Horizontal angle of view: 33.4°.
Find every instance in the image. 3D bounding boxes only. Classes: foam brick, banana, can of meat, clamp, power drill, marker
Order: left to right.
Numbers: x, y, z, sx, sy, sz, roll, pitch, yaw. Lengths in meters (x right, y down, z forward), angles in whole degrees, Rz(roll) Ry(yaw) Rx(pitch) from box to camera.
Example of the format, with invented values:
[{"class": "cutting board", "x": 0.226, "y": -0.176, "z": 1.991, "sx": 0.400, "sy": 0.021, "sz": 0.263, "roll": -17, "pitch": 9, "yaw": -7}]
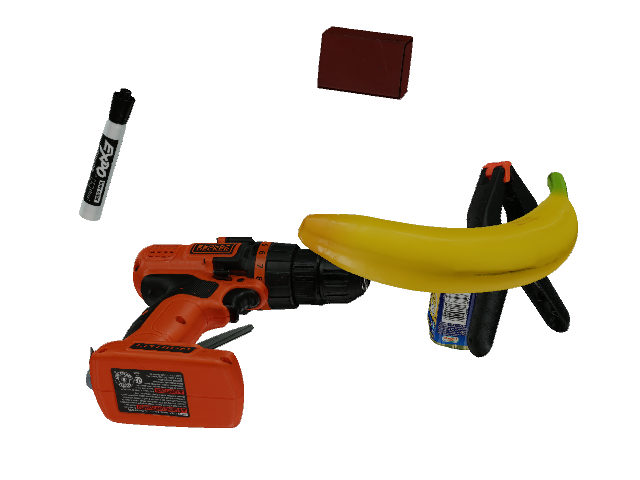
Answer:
[{"class": "marker", "x": -0.181, "y": -0.073, "z": 0.908, "sx": 0.020, "sy": 0.121, "sz": 0.020, "roll": 18, "pitch": 23, "yaw": -8}, {"class": "power drill", "x": -0.067, "y": 0.058, "z": 0.757, "sx": 0.184, "sy": 0.057, "sz": 0.187, "roll": -1, "pitch": 25, "yaw": 14}, {"class": "foam brick", "x": 0.040, "y": -0.161, "z": 0.963, "sx": 0.078, "sy": 0.051, "sz": 0.053, "roll": 10, "pitch": 19, "yaw": 10}, {"class": "can of meat", "x": 0.153, "y": 0.065, "z": 1.201, "sx": 0.057, "sy": 0.084, "sz": 0.102, "roll": 7, "pitch": 19, "yaw": 1}, {"class": "banana", "x": 0.083, "y": 0.002, "z": 0.614, "sx": 0.197, "sy": 0.037, "sz": 0.070, "roll": -9, "pitch": 41, "yaw": -32}, {"class": "clamp", "x": 0.161, "y": 0.019, "z": 0.947, "sx": 0.120, "sy": 0.171, "sz": 0.039, "roll": -22, "pitch": 8, "yaw": -40}]

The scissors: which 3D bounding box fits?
[{"class": "scissors", "x": -0.140, "y": 0.130, "z": 1.104, "sx": 0.201, "sy": 0.016, "sz": 0.096, "roll": -11, "pitch": 30, "yaw": -28}]
